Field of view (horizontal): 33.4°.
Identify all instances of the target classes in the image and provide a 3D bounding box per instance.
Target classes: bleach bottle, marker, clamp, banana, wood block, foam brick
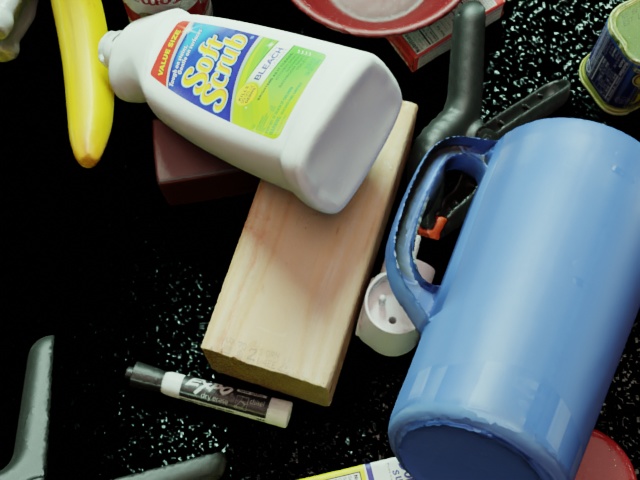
[{"bbox_3d":[-0.069,-0.100,0.725,0.251,0.068,0.102,22,74,38],"label":"bleach bottle"},{"bbox_3d":[-0.080,0.109,0.756,0.121,0.020,0.020,14,74,6],"label":"marker"},{"bbox_3d":[-0.187,0.167,0.706,0.165,0.036,0.209,37,56,15],"label":"clamp"},{"bbox_3d":[-0.186,-0.149,0.813,0.037,0.069,0.198,-12,88,16],"label":"banana"},{"bbox_3d":[-0.004,0.001,0.750,0.090,0.091,0.206,17,74,6],"label":"wood block"},{"bbox_3d":[0.120,-0.075,0.785,0.120,0.039,0.171,22,90,-26],"label":"clamp"},{"bbox_3d":[-0.082,-0.062,0.791,0.078,0.053,0.051,-10,73,-3],"label":"foam brick"}]

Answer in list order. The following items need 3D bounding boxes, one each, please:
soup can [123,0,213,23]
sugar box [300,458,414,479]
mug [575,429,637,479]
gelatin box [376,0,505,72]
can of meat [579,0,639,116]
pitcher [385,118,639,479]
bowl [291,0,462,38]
[{"bbox_3d":[-0.119,-0.196,0.807,0.068,0.102,0.068,0,73,0],"label":"soup can"},{"bbox_3d":[-0.010,0.179,0.695,0.176,0.093,0.048,-15,74,-4],"label":"sugar box"},{"bbox_3d":[0.149,0.160,0.701,0.117,0.081,0.093,27,76,9],"label":"mug"},{"bbox_3d":[0.088,-0.185,0.836,0.089,0.030,0.073,-34,76,-6],"label":"gelatin box"},{"bbox_3d":[0.252,-0.149,0.792,0.102,0.084,0.057,-29,75,-7],"label":"can of meat"},{"bbox_3d":[0.123,0.042,0.670,0.149,0.145,0.242,-3,42,36],"label":"pitcher"},{"bbox_3d":[0.043,-0.216,0.799,0.162,0.055,0.162,-1,76,3],"label":"bowl"}]
